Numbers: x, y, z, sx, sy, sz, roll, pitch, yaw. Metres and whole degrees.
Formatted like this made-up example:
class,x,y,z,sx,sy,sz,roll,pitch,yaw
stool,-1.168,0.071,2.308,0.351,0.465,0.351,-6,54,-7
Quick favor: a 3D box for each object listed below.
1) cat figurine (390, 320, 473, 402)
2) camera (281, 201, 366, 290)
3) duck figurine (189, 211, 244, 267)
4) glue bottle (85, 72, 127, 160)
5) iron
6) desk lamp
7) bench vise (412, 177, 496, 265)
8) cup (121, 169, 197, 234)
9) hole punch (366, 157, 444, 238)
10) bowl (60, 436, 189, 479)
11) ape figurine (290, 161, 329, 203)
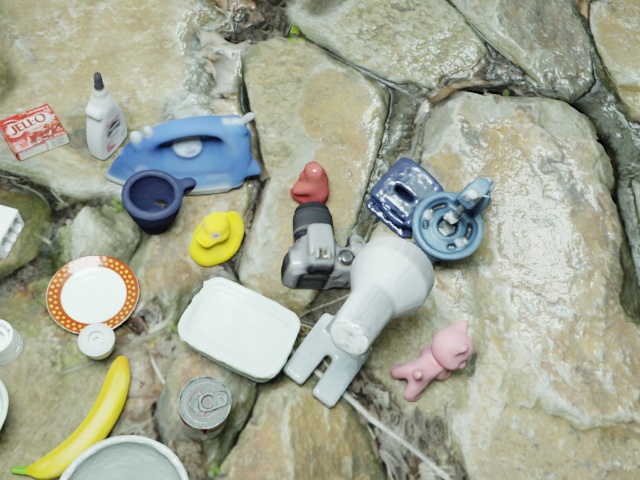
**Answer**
class,x,y,z,sx,sy,sz,roll,pitch,yaw
cat figurine,0.183,0.182,0.883,0.128,0.117,0.067,-29,72,-25
camera,0.009,0.003,0.947,0.143,0.100,0.137,2,62,-13
duck figurine,-0.164,-0.015,0.924,0.077,0.086,0.105,38,60,8
glue bottle,-0.352,-0.208,0.931,0.037,0.173,0.078,24,59,1
iron,-0.228,-0.155,0.952,0.259,0.141,0.118,-10,65,-18
desk lamp,0.059,0.118,0.832,0.118,0.213,0.203,35,60,7
bench vise,0.234,-0.061,0.967,0.121,0.219,0.207,27,59,2
cup,-0.254,-0.057,0.919,0.118,0.095,0.091,-25,71,-24
hole punch,0.153,-0.076,1.031,0.108,0.091,0.101,42,61,10
bowl,-0.246,0.338,0.720,0.167,0.074,0.167,6,61,-10
ape figurine,-0.014,-0.104,1.005,0.078,0.092,0.076,-25,71,-24
